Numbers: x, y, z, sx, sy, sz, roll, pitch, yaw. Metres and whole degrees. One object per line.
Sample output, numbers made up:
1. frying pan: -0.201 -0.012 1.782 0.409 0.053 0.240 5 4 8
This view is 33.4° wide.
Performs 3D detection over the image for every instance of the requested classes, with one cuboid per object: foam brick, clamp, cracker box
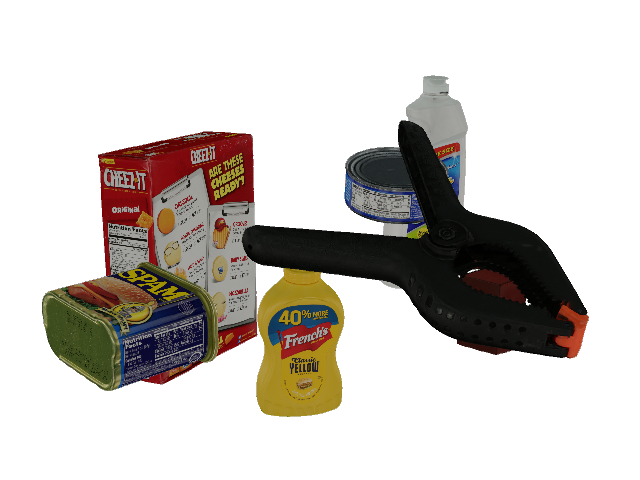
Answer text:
1. foam brick: 0.178 0.073 1.106 0.053 0.078 0.051 13 18 42
2. clamp: 0.066 0.011 0.659 0.164 0.036 0.210 -31 52 -26
3. cracker box: -0.134 0.011 1.034 0.072 0.214 0.163 6 15 30

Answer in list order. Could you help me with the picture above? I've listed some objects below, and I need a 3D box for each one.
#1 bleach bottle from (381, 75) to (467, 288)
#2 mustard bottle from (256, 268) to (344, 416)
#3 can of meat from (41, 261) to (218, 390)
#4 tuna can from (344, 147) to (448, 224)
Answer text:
1. bleach bottle: 0.124 -0.071 1.286 0.102 0.251 0.068 -4 18 -17
2. mustard bottle: -0.022 0.100 1.189 0.096 0.192 0.058 -2 19 -11
3. can of meat: -0.136 0.059 0.753 0.083 0.057 0.102 -16 25 -39
4. tuna can: 0.063 -0.046 0.891 0.086 0.034 0.086 2 28 -1
